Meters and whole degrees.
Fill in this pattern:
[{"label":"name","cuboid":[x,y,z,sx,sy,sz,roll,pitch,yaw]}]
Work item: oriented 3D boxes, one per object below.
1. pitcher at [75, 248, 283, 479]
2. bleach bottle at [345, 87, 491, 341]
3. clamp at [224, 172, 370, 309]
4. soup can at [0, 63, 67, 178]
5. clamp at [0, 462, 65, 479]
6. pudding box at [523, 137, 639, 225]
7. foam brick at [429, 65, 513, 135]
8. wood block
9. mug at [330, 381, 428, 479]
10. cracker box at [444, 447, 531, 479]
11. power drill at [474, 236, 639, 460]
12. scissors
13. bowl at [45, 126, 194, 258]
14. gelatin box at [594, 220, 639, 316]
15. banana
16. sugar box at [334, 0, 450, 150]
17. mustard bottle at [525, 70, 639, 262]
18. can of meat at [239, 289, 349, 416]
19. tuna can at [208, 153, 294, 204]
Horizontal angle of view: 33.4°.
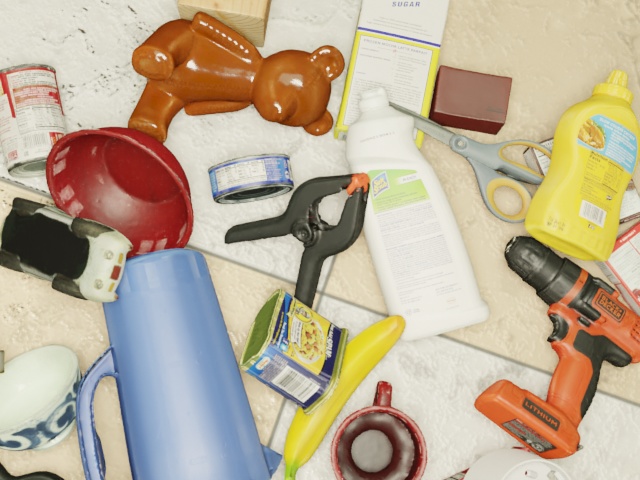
[{"label":"pitcher","cuboid":[-0.147,0.139,1.031,0.145,0.149,0.243,-20,78,24]},{"label":"bleach bottle","cuboid":[0.091,-0.031,1.074,0.102,0.068,0.251,-15,94,0]},{"label":"clamp","cuboid":[-0.007,0.001,1.070,0.172,0.039,0.120,-34,95,31]},{"label":"soup can","cuboid":[-0.295,-0.121,1.093,0.068,0.068,0.102,-13,83,-4]},{"label":"clamp","cuboid":[-0.300,0.255,1.031,0.210,0.036,0.164,1,79,17]},{"label":"pudding box","cuboid":[0.278,-0.061,1.125,0.090,0.039,0.113,-21,81,-3]},{"label":"foam brick","cuboid":[0.157,-0.147,1.125,0.078,0.051,0.053,11,82,-1]},{"label":"wood block","cuboid":[-0.085,-0.321,1.121,0.090,0.091,0.206,9,81,-1]},{"label":"mug","cuboid":[0.055,0.198,1.054,0.093,0.081,0.117,6,82,-2]},{"label":"cracker box","cuboid":[0.138,0.321,1.046,0.213,0.072,0.164,-24,84,-7]},{"label":"power drill","cuboid":[0.230,0.107,1.063,0.184,0.057,0.187,37,65,-1]},{"label":"scissors","cuboid":[0.146,-0.078,1.095,0.201,0.016,0.096,13,89,-1]},{"label":"bowl","cuboid":[-0.190,-0.056,1.067,0.162,0.162,0.055,27,45,2]},{"label":"gelatin box","cuboid":[0.342,0.031,1.118,0.073,0.030,0.089,-36,85,-8]},{"label":"banana","cuboid":[0.019,0.154,1.064,0.037,0.070,0.198,34,89,-28]},{"label":"sugar box","cuboid":[0.076,-0.186,1.130,0.093,0.048,0.176,13,79,-3]},{"label":"mustard bottle","cuboid":[0.274,-0.081,1.071,0.096,0.058,0.191,24,80,-24]},{"label":"can of meat","cuboid":[-0.025,0.107,1.046,0.084,0.102,0.058,35,124,-14]},{"label":"tuna can","cuboid":[-0.070,-0.062,1.086,0.086,0.086,0.034,-10,84,-4]}]
